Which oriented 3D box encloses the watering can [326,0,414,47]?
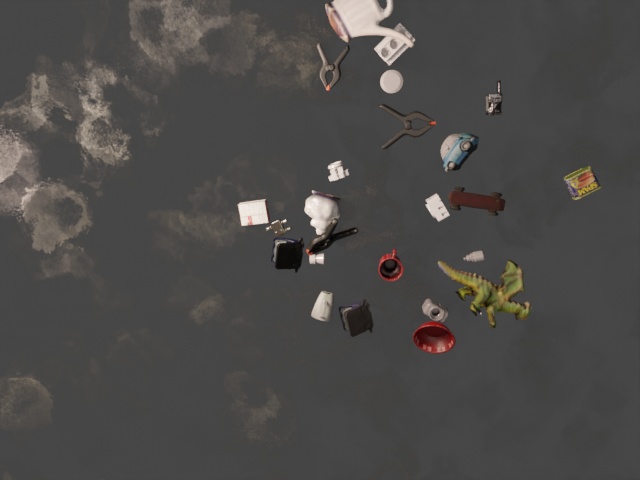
[{"bbox_3d":[0.159,-0.763,1.776,0.223,0.103,0.350,-30,79,10],"label":"watering can"}]

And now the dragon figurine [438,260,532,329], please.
[{"bbox_3d":[0.655,0.171,1.956,0.243,0.123,0.408,-39,100,-1],"label":"dragon figurine"}]

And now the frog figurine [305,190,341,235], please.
[{"bbox_3d":[0.006,-0.098,1.940,0.137,0.123,0.159,13,92,-18],"label":"frog figurine"}]
